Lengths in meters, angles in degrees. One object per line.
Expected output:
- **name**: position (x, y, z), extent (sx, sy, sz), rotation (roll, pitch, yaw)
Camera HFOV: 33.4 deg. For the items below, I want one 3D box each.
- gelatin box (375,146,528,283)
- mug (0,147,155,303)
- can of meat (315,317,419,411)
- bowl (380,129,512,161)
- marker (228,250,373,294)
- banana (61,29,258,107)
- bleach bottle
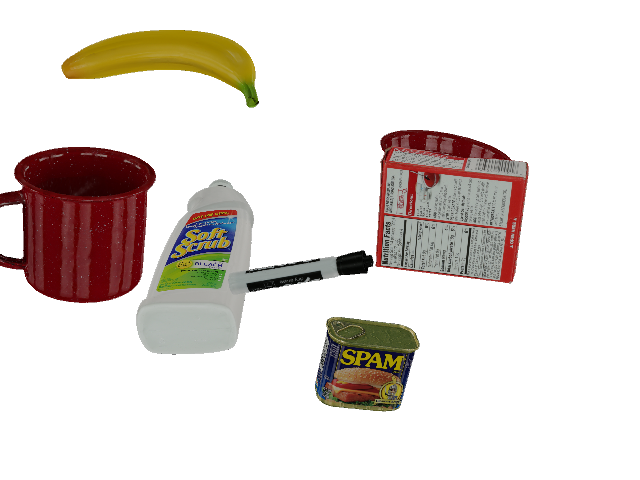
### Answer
- **gelatin box**: position (0.081, -0.016, 0.665), extent (0.089, 0.073, 0.030), rotation (7, 28, 11)
- **mug**: position (-0.172, -0.009, 0.725), extent (0.117, 0.081, 0.093), rotation (-7, 28, -28)
- **can of meat**: position (0.049, 0.138, 1.174), extent (0.102, 0.084, 0.057), rotation (8, 23, -11)
- **bowl**: position (0.146, -0.081, 1.276), extent (0.162, 0.055, 0.162), rotation (8, 24, -4)
- **marker**: position (-0.016, 0.026, 0.874), extent (0.121, 0.020, 0.020), rotation (-10, -2, 14)
- **banana**: position (-0.140, -0.166, 0.979), extent (0.198, 0.037, 0.069), rotation (9, 46, 17)
- **bleach bottle**: position (-0.126, 0.014, 1.136), extent (0.102, 0.068, 0.250), rotation (-1, 36, 2)
